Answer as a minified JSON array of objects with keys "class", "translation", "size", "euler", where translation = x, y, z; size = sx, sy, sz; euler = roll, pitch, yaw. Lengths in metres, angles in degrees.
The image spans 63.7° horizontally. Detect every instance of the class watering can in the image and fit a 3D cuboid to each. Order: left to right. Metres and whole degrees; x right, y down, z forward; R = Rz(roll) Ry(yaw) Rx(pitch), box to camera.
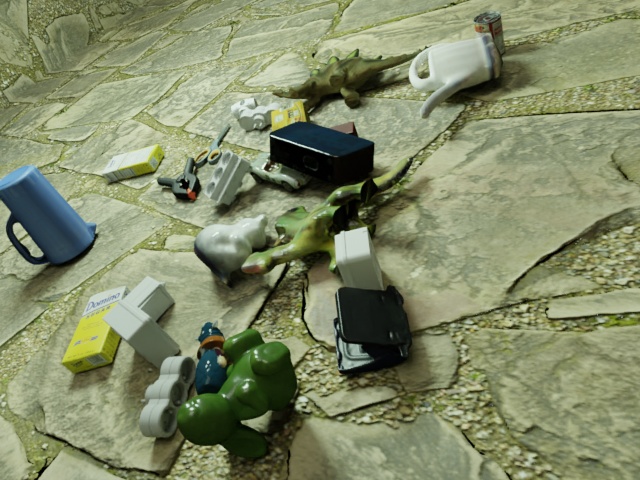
[{"class":"watering can","translation":[0.330,-0.402,1.251],"size":[0.223,0.102,0.356],"euler":[-10,40,17]}]

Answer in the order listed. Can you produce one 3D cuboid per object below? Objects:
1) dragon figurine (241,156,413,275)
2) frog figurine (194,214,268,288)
[{"class":"dragon figurine","translation":[0.003,-0.053,1.050],"size":[0.243,0.120,0.417],"euler":[5,39,43]},{"class":"frog figurine","translation":[-0.176,-0.002,1.065],"size":[0.160,0.121,0.138],"euler":[-48,23,-9]}]
